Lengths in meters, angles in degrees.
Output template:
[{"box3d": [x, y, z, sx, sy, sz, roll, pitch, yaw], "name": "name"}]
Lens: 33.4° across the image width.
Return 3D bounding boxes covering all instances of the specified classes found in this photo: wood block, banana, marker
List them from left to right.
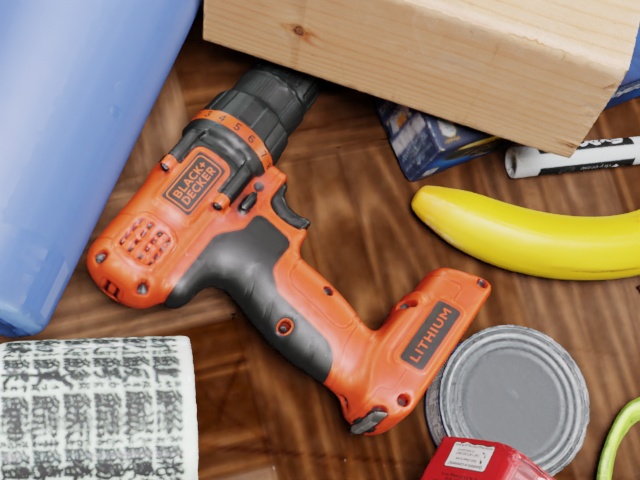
[{"box3d": [0.052, -0.128, 0.547, 0.206, 0.091, 0.090, 18, 65, 2], "name": "wood block"}, {"box3d": [0.153, -0.007, 0.630, 0.197, 0.037, 0.069, -6, 59, -15], "name": "banana"}, {"box3d": [0.172, -0.053, 0.653, 0.121, 0.020, 0.020, -6, 76, -14], "name": "marker"}]

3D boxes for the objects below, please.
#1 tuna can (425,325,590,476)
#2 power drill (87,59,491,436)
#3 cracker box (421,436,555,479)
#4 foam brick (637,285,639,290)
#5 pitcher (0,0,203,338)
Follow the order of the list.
[{"box3d": [0.102, 0.092, 0.589, 0.086, 0.034, 0.086, 3, 73, -11], "name": "tuna can"}, {"box3d": [-0.004, 0.001, 0.581, 0.187, 0.057, 0.184, 36, 65, 2], "name": "power drill"}, {"box3d": [0.084, 0.227, 0.504, 0.164, 0.072, 0.213, 40, 68, -18], "name": "cracker box"}, {"box3d": [0.240, 0.027, 0.627, 0.078, 0.053, 0.051, -27, 81, -18], "name": "foam brick"}, {"box3d": [-0.152, -0.084, 0.531, 0.149, 0.145, 0.242, 22, 74, -9], "name": "pitcher"}]
